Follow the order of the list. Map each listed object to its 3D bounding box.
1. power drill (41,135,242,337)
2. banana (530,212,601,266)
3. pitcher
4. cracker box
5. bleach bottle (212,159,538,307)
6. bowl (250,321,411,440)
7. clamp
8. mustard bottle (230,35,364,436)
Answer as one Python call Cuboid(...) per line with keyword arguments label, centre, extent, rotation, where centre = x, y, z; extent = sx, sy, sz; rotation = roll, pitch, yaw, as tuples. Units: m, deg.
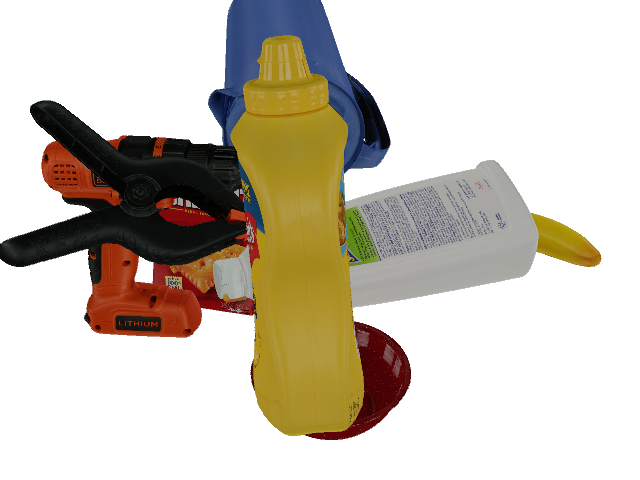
Cuboid(label="power drill", centre=(-0.149, -0.005, 0.961), extent=(0.184, 0.188, 0.057), rotation=(3, 27, 6))
Cuboid(label="banana", centre=(0.193, -0.007, 1.103), extent=(0.198, 0.037, 0.069), rotation=(10, 36, 20))
Cuboid(label="pitcher", centre=(-0.027, -0.164, 1.078), extent=(0.145, 0.149, 0.243), rotation=(-19, 39, 9))
Cuboid(label="cracker box", centre=(-0.164, -0.003, 1.615), extent=(0.164, 0.214, 0.072), rotation=(9, 18, 8))
Cuboid(label="bleach bottle", centre=(0.038, 0.003, 0.842), extent=(0.250, 0.068, 0.102), rotation=(-10, 47, -15))
Cuboid(label="bowl", centre=(0.011, 0.151, 1.085), extent=(0.162, 0.055, 0.162), rotation=(-1, 35, 1))
Cuboid(label="clamp", centre=(-0.131, -0.036, 0.733), extent=(0.171, 0.120, 0.039), rotation=(4, -16, -17))
Cuboid(label="mustard bottle", centre=(-0.012, -0.006, 0.537), extent=(0.058, 0.192, 0.096), rotation=(-4, 20, -2))
